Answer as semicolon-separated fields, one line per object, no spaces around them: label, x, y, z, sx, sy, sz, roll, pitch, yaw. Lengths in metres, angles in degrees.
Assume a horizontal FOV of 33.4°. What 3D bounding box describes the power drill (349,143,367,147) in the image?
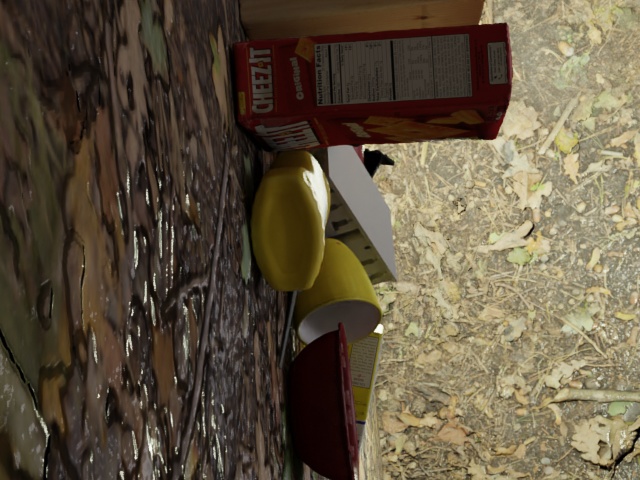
power drill;0.004;-0.181;1.048;0.187;0.057;0.184;61;9;-10

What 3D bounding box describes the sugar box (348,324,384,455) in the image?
sugar box;0.043;0.193;1.342;0.093;0.048;0.176;-34;136;-85

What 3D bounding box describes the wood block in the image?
wood block;0.035;-0.230;0.939;0.091;0.206;0.090;53;32;-83

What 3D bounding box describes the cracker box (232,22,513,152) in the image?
cracker box;0.046;-0.120;0.885;0.164;0.214;0.072;39;48;-84

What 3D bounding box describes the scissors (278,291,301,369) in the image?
scissors;-0.027;0.039;1.006;0.096;0.016;0.201;126;-20;-63

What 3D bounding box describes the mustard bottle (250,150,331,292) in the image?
mustard bottle;-0.021;-0.027;0.916;0.191;0.058;0.096;-78;162;-76

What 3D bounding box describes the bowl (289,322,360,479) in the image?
bowl;0.003;0.161;1.021;0.162;0.055;0.162;-5;90;-86

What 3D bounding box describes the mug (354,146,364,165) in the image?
mug;0.003;-0.102;1.249;0.117;0.093;0.081;26;-55;51
